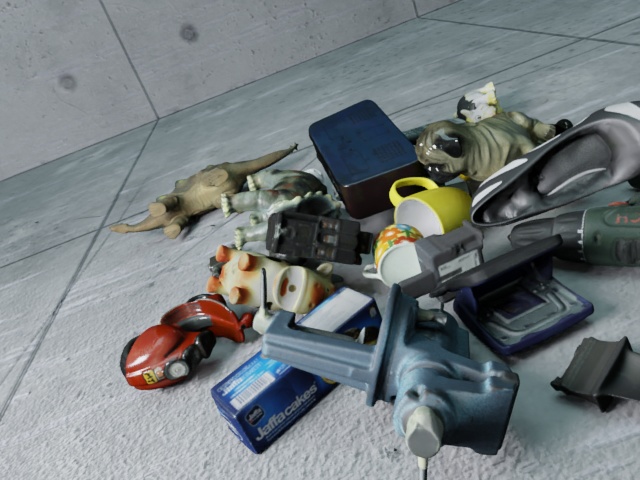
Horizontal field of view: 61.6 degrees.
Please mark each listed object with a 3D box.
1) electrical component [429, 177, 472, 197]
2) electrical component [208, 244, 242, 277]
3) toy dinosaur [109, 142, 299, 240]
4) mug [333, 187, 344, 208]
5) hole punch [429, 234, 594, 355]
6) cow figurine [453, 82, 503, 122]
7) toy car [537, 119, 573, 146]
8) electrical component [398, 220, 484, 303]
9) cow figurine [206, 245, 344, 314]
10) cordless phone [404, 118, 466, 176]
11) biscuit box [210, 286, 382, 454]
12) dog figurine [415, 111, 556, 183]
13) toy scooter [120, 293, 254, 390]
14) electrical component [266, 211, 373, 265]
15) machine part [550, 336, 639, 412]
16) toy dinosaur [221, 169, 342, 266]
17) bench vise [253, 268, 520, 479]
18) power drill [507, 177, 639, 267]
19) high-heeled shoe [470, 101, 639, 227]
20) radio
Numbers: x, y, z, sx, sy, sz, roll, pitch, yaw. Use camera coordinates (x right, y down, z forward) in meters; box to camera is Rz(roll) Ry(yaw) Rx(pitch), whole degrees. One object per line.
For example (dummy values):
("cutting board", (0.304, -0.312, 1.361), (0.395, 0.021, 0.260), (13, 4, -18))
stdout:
("electrical component", (0.195, -0.070, 0.838), (0.078, 0.045, 0.102), (-12, 28, 22))
("electrical component", (-0.163, 0.037, 0.930), (0.063, 0.021, 0.094), (-23, 27, -2))
("toy dinosaur", (-0.235, -0.117, 1.190), (0.471, 0.104, 0.199), (-24, 22, -15))
("mug", (0.080, -0.091, 0.929), (0.107, 0.080, 0.109), (11, 39, 37))
("hole punch", (0.204, 0.057, 0.567), (0.142, 0.092, 0.116), (-27, -3, -5))
("cow figurine", (0.314, -0.256, 1.078), (0.098, 0.068, 0.167), (-16, 23, 23))
("toy car", (0.380, -0.138, 0.820), (0.073, 0.056, 0.202), (-16, 27, -3))
("electrical component", (0.144, 0.035, 0.649), (0.119, 0.074, 0.048), (-26, 28, -4))
("cow figurine", (-0.057, 0.060, 0.706), (0.127, 0.085, 0.195), (13, -3, -31))
("cordless phone", (0.205, -0.179, 1.001), (0.184, 0.088, 0.147), (-20, 26, -6))
("biscuit box", (-0.018, 0.135, 0.588), (0.203, 0.062, 0.059), (-36, 30, -25))
("dog figurine", (0.218, -0.141, 0.747), (0.190, 0.121, 0.172), (20, 32, -17))
("toy scooter", (-0.162, 0.127, 0.702), (0.135, 0.075, 0.184), (-2, 27, 33))
("electrical component", (-0.001, -0.002, 0.715), (0.134, 0.058, 0.115), (8, 1, -13))
("machine part", (0.271, 0.117, 0.437), (0.084, 0.039, 0.139), (-32, 26, -31))
("toy dinosaur", (-0.049, -0.063, 0.941), (0.192, 0.131, 0.405), (-3, 25, 8))
("bench vise", (0.045, 0.111, 0.489), (0.241, 0.128, 0.224), (12, 27, 11))
("power drill", (0.365, -0.045, 0.629), (0.232, 0.085, 0.207), (6, 32, 44))
("high-heeled shoe", (0.280, -0.079, 0.583), (0.145, 0.086, 0.249), (-29, 2, -39))
("radio", (0.071, -0.136, 0.873), (0.131, 0.073, 0.230), (-23, 39, -1))
